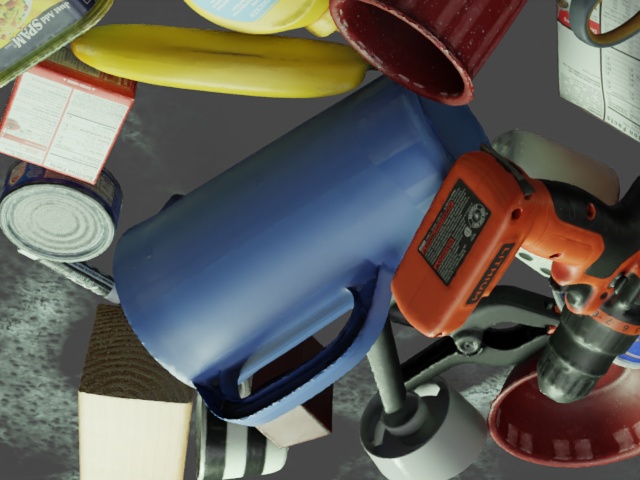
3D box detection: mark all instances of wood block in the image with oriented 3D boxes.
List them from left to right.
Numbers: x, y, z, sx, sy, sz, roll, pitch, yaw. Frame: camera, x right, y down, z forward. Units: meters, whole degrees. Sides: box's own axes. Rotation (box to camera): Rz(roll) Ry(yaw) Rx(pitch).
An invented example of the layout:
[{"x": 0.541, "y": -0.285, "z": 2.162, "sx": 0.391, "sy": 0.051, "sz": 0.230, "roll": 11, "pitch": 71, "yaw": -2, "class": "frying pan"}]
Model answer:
[{"x": -0.157, "y": 0.157, "z": 0.925, "sx": 0.090, "sy": 0.091, "sz": 0.206, "roll": 7, "pitch": 137, "yaw": -5, "class": "wood block"}]

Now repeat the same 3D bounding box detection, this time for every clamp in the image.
[{"x": 0.011, "y": 0.031, "z": 0.804, "sx": 0.164, "sy": 0.036, "sz": 0.210, "roll": 18, "pitch": 126, "yaw": 3, "class": "clamp"}, {"x": 0.116, "y": 0.082, "z": 0.868, "sx": 0.171, "sy": 0.039, "sz": 0.120, "roll": -1, "pitch": 137, "yaw": 9, "class": "clamp"}]

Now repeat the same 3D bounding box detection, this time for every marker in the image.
[{"x": -0.181, "y": 0.029, "z": 0.838, "sx": 0.121, "sy": 0.020, "sz": 0.020, "roll": 34, "pitch": 129, "yaw": -30, "class": "marker"}]

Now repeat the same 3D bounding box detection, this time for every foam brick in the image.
[{"x": -0.023, "y": 0.124, "z": 0.893, "sx": 0.051, "sy": 0.078, "sz": 0.053, "roll": -21, "pitch": 131, "yaw": 25, "class": "foam brick"}]

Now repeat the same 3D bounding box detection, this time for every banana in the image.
[{"x": -0.058, "y": -0.107, "z": 0.646, "sx": 0.197, "sy": 0.069, "sz": 0.037, "roll": 5, "pitch": 95, "yaw": -1, "class": "banana"}]

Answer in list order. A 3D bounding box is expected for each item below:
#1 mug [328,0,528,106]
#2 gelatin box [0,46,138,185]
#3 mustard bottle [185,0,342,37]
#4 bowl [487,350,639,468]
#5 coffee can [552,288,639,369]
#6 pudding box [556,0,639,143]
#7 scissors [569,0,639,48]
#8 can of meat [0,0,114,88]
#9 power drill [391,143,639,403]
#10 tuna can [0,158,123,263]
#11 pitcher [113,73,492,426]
[{"x": 0.059, "y": -0.139, "z": 0.567, "sx": 0.093, "sy": 0.081, "sz": 0.117, "roll": 27, "pitch": 168, "yaw": 44, "class": "mug"}, {"x": -0.169, "y": -0.084, "z": 0.704, "sx": 0.073, "sy": 0.030, "sz": 0.089, "roll": 18, "pitch": 136, "yaw": -19, "class": "gelatin box"}, {"x": -0.048, "y": -0.167, "z": 0.586, "sx": 0.191, "sy": 0.058, "sz": 0.096, "roll": 30, "pitch": 126, "yaw": -27, "class": "mustard bottle"}, {"x": 0.220, "y": 0.129, "z": 0.904, "sx": 0.162, "sy": 0.055, "sz": 0.162, "roll": 1, "pitch": 138, "yaw": 1, "class": "bowl"}, {"x": 0.244, "y": 0.010, "z": 0.737, "sx": 0.102, "sy": 0.103, "sz": 0.141, "roll": 22, "pitch": 134, "yaw": -21, "class": "coffee can"}, {"x": 0.180, "y": -0.113, "z": 0.613, "sx": 0.039, "sy": 0.090, "sz": 0.113, "roll": -37, "pitch": 140, "yaw": -17, "class": "pudding box"}, {"x": 0.183, "y": -0.186, "z": 0.520, "sx": 0.096, "sy": 0.016, "sz": 0.202, "roll": 35, "pitch": 97, "yaw": -29, "class": "scissors"}, {"x": -0.182, "y": -0.149, "z": 0.614, "sx": 0.102, "sy": 0.057, "sz": 0.083, "roll": -26, "pitch": 129, "yaw": 26, "class": "can of meat"}, {"x": 0.136, "y": 0.023, "z": 0.639, "sx": 0.187, "sy": 0.057, "sz": 0.185, "roll": 6, "pitch": 120, "yaw": -36, "class": "power drill"}, {"x": -0.187, "y": -0.023, "z": 0.770, "sx": 0.086, "sy": 0.033, "sz": 0.086, "roll": 1, "pitch": 138, "yaw": 1, "class": "tuna can"}, {"x": -0.005, "y": 0.001, "z": 0.691, "sx": 0.243, "sy": 0.144, "sz": 0.149, "roll": -32, "pitch": 100, "yaw": 26, "class": "pitcher"}]
